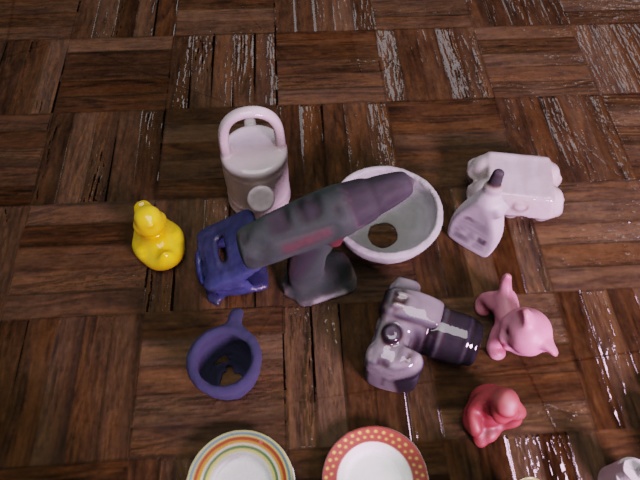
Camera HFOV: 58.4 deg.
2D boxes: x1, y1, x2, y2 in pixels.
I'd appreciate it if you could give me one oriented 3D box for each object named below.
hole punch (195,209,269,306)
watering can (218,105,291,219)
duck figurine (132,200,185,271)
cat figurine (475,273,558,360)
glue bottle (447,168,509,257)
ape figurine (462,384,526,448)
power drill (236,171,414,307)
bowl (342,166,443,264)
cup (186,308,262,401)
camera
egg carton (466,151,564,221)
[{"bbox_3d":[-0.129,0.023,0.819,0.101,0.091,0.108,-11,59,-8],"label":"hole punch"},{"bbox_3d":[-0.093,-0.116,0.845,0.101,0.194,0.172,-28,63,-17],"label":"watering can"},{"bbox_3d":[-0.244,-0.012,0.842,0.077,0.086,0.104,-25,62,-15],"label":"duck figurine"},{"bbox_3d":[0.262,0.106,0.760,0.067,0.118,0.127,-7,59,-5],"label":"cat figurine"},{"bbox_3d":[0.235,-0.044,0.819,0.078,0.173,0.037,34,64,19],"label":"glue bottle"},{"bbox_3d":[0.219,0.210,0.710,0.078,0.092,0.076,4,58,2],"label":"ape figurine"},{"bbox_3d":[0.007,0.003,0.766,0.230,0.208,0.075,-17,60,-11],"label":"power drill"},{"bbox_3d":[0.097,-0.027,0.864,0.167,0.075,0.167,1,58,-1],"label":"bowl"},{"bbox_3d":[-0.115,0.155,0.736,0.091,0.095,0.118,7,59,3],"label":"cup"},{"bbox_3d":[0.139,0.128,0.754,0.136,0.101,0.143,17,60,9],"label":"camera"},{"bbox_3d":[0.306,-0.082,0.905,0.150,0.069,0.107,5,58,2],"label":"egg carton"}]
